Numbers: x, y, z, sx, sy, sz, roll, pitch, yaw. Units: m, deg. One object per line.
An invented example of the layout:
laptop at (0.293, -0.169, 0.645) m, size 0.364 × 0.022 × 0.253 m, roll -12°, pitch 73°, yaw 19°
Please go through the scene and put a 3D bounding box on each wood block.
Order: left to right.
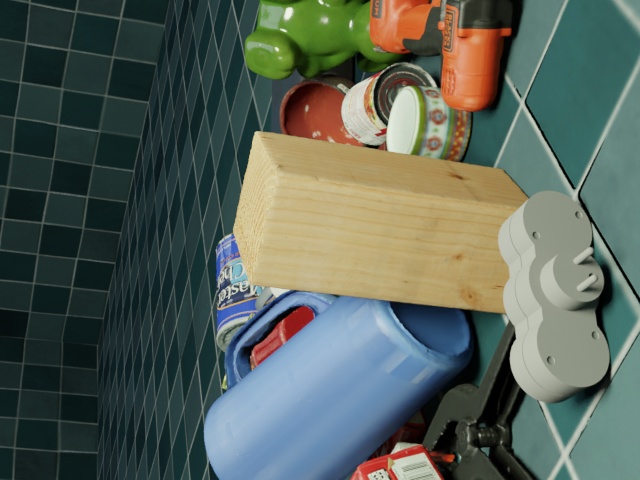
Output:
wood block at (0.048, -0.013, 0.811) m, size 0.091 × 0.205 × 0.090 m, roll -114°, pitch 35°, yaw -61°

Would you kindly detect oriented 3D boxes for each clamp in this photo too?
clamp at (0.124, 0.137, 0.792) m, size 0.210 × 0.036 × 0.164 m, roll 141°, pitch 134°, yaw -68°

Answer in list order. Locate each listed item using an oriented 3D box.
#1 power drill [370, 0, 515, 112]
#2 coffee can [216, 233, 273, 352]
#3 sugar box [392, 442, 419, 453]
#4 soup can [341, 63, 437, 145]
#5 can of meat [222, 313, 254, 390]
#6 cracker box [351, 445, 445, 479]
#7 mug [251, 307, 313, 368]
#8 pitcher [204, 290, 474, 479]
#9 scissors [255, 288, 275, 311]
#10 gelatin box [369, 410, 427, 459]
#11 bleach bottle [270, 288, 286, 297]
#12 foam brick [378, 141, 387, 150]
power drill at (0.103, -0.217, 0.918) m, size 0.188 × 0.057 × 0.184 m, roll -134°, pitch 45°, yaw -63°
coffee can at (-0.084, 0.071, 1.395) m, size 0.103 × 0.102 × 0.140 m, roll 118°, pitch 153°, yaw -51°
sugar box at (0.062, 0.264, 0.930) m, size 0.093 × 0.048 × 0.176 m, roll -100°, pitch 27°, yaw -43°
soup can at (0.066, -0.130, 1.041) m, size 0.102 × 0.068 × 0.068 m, roll 176°, pitch 101°, yaw -74°
can of meat at (-0.061, 0.146, 1.274) m, size 0.057 × 0.084 × 0.102 m, roll 145°, pitch 146°, yaw -76°
cracker box at (0.056, 0.287, 0.812) m, size 0.164 × 0.072 × 0.214 m, roll 58°, pitch 141°, yaw 33°
mug at (-0.025, 0.126, 1.193) m, size 0.082 × 0.093 × 0.117 m, roll -44°, pitch 28°, yaw 57°
pitcher at (0.011, 0.119, 0.918) m, size 0.243 × 0.149 × 0.145 m, roll -46°, pitch 14°, yaw 34°
scissors at (-0.031, 0.026, 1.262) m, size 0.016 × 0.096 × 0.202 m, roll 46°, pitch 151°, yaw 19°
gelatin box at (0.065, 0.170, 0.984) m, size 0.089 × 0.030 × 0.073 m, roll -109°, pitch 31°, yaw -56°
bleach bottle at (-0.008, 0.001, 1.169) m, size 0.251 × 0.102 × 0.068 m, roll 116°, pitch 151°, yaw -48°
foam brick at (0.072, -0.051, 1.018) m, size 0.078 × 0.051 × 0.053 m, roll 126°, pitch 148°, yaw -58°
